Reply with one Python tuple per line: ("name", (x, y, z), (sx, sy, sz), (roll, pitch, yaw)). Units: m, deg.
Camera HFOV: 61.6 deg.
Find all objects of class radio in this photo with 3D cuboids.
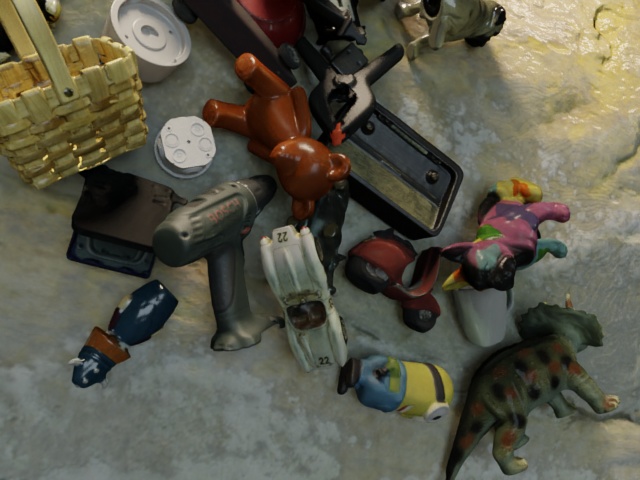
("radio", (0.105, -0.112, 0.833), (0.229, 0.073, 0.131), (35, 72, -15))

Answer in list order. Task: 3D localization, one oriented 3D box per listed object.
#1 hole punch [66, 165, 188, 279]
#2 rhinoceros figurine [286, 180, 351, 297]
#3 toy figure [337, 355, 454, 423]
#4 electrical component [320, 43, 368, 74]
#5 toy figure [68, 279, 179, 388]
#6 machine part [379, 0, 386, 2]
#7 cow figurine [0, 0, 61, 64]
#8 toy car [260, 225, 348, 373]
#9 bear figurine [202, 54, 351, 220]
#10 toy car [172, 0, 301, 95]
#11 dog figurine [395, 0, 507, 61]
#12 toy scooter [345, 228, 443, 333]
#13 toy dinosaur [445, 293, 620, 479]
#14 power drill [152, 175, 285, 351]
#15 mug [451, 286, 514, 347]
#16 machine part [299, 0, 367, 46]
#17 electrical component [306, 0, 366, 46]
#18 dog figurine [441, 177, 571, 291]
("hole punch", (-0.251, -0.021, 0.681), (0.142, 0.092, 0.116), (16, 49, -17))
("rhinoceros figurine", (-0.002, -0.002, 0.764), (0.073, 0.112, 0.190), (4, 64, 12))
("toy figure", (0.117, 0.213, 0.794), (0.180, 0.082, 0.089), (22, 78, -16))
("electrical component", (0.046, -0.283, 0.859), (0.094, 0.021, 0.063), (44, 69, -10))
("toy figure", (-0.246, 0.118, 0.671), (0.064, 0.058, 0.154), (46, 74, -5))
("machine part", (0.125, -0.469, 0.802), (0.087, 0.201, 0.201), (33, 27, -8))
("cow figurine", (-0.381, -0.276, 0.659), (0.167, 0.068, 0.098), (-29, 100, -19))
("toy car", (-0.018, 0.077, 0.689), (0.074, 0.056, 0.201), (-13, 107, 13))
("bear figurine", (-0.056, -0.132, 0.715), (0.132, 0.120, 0.196), (17, 38, -45))
("toy car", (-0.111, -0.287, 0.746), (0.202, 0.089, 0.053), (42, 34, -26))
("dog figurine", (0.244, -0.379, 0.877), (0.191, 0.172, 0.121), (-15, 100, -16))
("toy scooter", (0.130, 0.042, 0.824), (0.183, 0.075, 0.135), (39, 71, -17))
("toy dinosaur", (0.321, 0.231, 0.861), (0.405, 0.131, 0.192), (-26, 81, -19))
("power drill", (-0.104, 0.027, 0.704), (0.232, 0.086, 0.207), (-27, 112, -58))
("mug", (0.270, 0.112, 0.876), (0.109, 0.081, 0.107), (-16, 101, -30))
("machine part", (0.011, -0.331, 0.775), (0.139, 0.039, 0.084), (32, 33, -15))
("electrical component", (0.018, -0.374, 0.845), (0.075, 0.048, 0.119), (-19, 90, -24))
("dog figurine", (0.271, -0.003, 0.846), (0.219, 0.192, 0.108), (-20, 130, -16))
